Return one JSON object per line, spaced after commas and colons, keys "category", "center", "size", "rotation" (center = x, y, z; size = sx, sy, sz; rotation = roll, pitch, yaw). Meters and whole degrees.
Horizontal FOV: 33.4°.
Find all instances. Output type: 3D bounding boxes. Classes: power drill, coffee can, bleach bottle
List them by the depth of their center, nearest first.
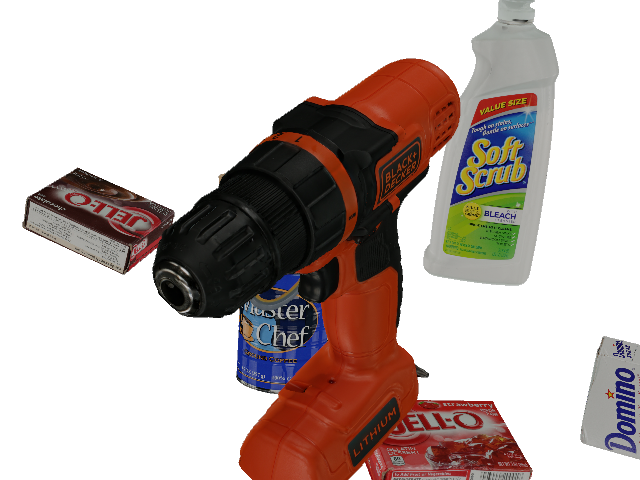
{"category": "power drill", "center": [-0.001, 0.030, 0.477], "size": [0.057, 0.188, 0.184], "rotation": [25, 43, 27]}
{"category": "bleach bottle", "center": [0.152, -0.088, 0.947], "size": [0.103, 0.251, 0.068], "rotation": [7, 22, 12]}
{"category": "coffee can", "center": [-0.034, 0.076, 1.111], "size": [0.103, 0.140, 0.103], "rotation": [3, 13, -1]}

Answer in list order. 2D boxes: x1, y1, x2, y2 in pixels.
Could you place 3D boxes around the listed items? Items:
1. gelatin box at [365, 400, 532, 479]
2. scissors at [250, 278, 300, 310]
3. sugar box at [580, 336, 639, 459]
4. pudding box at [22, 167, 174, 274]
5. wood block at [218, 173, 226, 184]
{"category": "gelatin box", "center": [0.070, 0.124, 0.631], "size": [0.089, 0.030, 0.073], "rotation": [3, 23, -12]}
{"category": "scissors", "center": [-0.020, -0.040, 0.812], "size": [0.096, 0.201, 0.016], "rotation": [20, -25, 8]}
{"category": "sugar box", "center": [0.316, 0.150, 0.904], "size": [0.176, 0.093, 0.048], "rotation": [12, 23, 17]}
{"category": "pudding box", "center": [-0.208, -0.020, 1.004], "size": [0.113, 0.039, 0.090], "rotation": [22, 27, 10]}
{"category": "wood block", "center": [-0.050, -0.016, 1.335], "size": [0.090, 0.090, 0.206], "rotation": [-10, 26, -23]}
